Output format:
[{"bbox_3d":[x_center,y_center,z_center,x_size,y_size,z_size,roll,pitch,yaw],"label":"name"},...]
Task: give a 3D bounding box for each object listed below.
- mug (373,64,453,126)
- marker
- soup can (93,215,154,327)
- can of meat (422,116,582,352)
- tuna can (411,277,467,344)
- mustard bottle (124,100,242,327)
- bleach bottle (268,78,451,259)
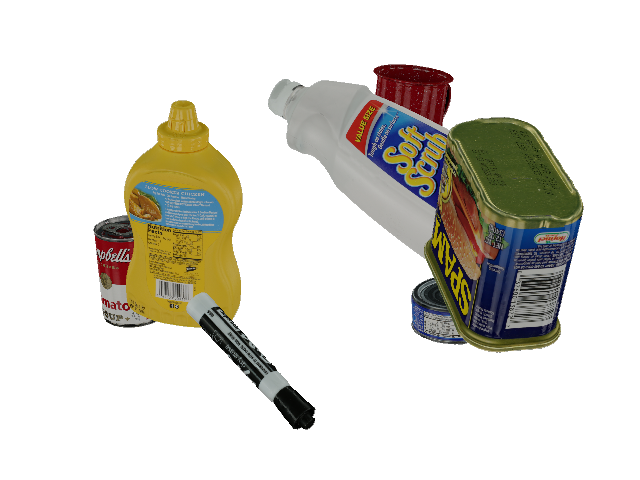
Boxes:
[{"bbox_3d":[0.113,-0.159,1.261,0.093,0.081,0.117,23,28,37],"label":"mug"},{"bbox_3d":[-0.045,0.079,0.701,0.121,0.020,0.020,43,23,27],"label":"marker"},{"bbox_3d":[-0.201,0.032,1.128,0.068,0.102,0.068,-1,23,0],"label":"soup can"},{"bbox_3d":[0.096,-0.006,0.569,0.057,0.084,0.102,-3,37,-10],"label":"can of meat"},{"bbox_3d":[0.126,0.062,0.982,0.086,0.034,0.086,-3,20,1],"label":"tuna can"},{"bbox_3d":[-0.113,-0.023,0.879,0.096,0.192,0.058,9,30,10],"label":"mustard bottle"},{"bbox_3d":[0.059,-0.051,0.812,0.251,0.102,0.068,32,-30,23],"label":"bleach bottle"}]
